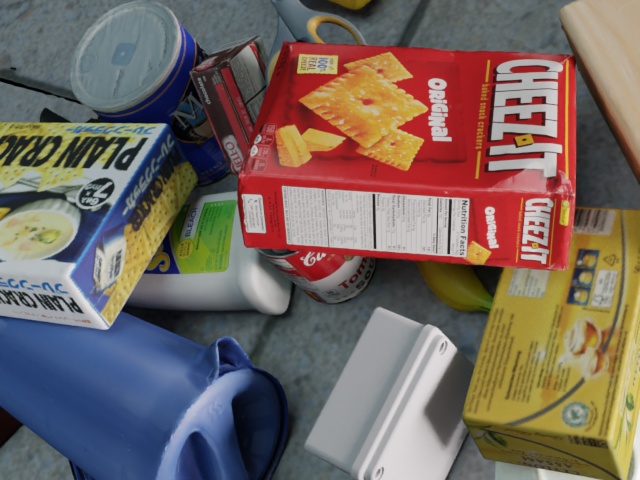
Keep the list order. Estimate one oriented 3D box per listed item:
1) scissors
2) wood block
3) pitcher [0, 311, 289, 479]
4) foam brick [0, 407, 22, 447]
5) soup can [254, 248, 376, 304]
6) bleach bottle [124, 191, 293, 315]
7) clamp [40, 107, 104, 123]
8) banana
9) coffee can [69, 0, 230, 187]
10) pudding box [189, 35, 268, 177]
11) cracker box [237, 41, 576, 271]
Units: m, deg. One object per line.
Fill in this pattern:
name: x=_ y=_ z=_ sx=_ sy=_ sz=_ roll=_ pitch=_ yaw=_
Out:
scissors: x=-0.039 y=-0.179 z=0.870 sx=0.096 sy=0.016 sz=0.202 roll=-48 pitch=64 yaw=5
wood block: x=0.250 y=-0.081 z=0.731 sx=0.090 sy=0.090 sz=0.206 roll=-26 pitch=58 yaw=13
pitcher: x=-0.155 y=0.129 z=0.816 sx=0.243 sy=0.145 sz=0.149 roll=21 pitch=65 yaw=36
foam brick: x=-0.301 y=0.156 z=0.909 sx=0.078 sy=0.051 sz=0.053 roll=-47 pitch=56 yaw=-1
soup can: x=-0.005 y=0.001 z=0.809 sx=0.069 sy=0.102 sz=0.068 roll=-11 pitch=62 yaw=21
bleach bottle: x=-0.144 y=0.019 z=0.893 sx=0.251 sy=0.068 sz=0.102 roll=-6 pitch=60 yaw=26
clamp: x=-0.197 y=-0.099 z=0.976 sx=0.120 sy=0.039 sz=0.171 roll=-37 pitch=44 yaw=10
banana: x=0.102 y=-0.025 z=0.812 sx=0.069 sy=0.037 sz=0.198 roll=-5 pitch=65 yaw=4
coffee can: x=-0.130 y=-0.121 z=0.904 sx=0.103 sy=0.140 sz=0.103 roll=-11 pitch=62 yaw=21
pudding box: x=-0.060 y=-0.112 z=0.867 sx=0.039 sy=0.090 sz=0.113 roll=-15 pitch=18 yaw=17
cracker box: x=0.064 y=-0.065 z=0.727 sx=0.214 sy=0.072 sz=0.164 roll=4 pitch=42 yaw=10
